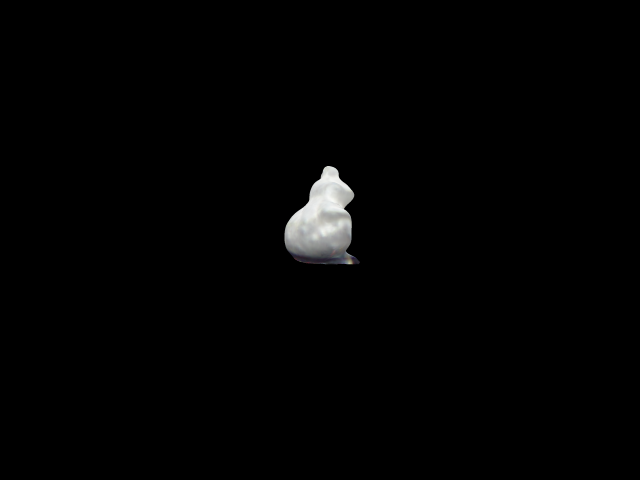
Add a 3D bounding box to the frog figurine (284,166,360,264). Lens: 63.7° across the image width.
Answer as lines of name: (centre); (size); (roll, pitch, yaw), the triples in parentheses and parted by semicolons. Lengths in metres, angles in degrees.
frog figurine: (0.003, -0.043, 0.850); (0.123, 0.159, 0.138); (-2, 5, -19)
